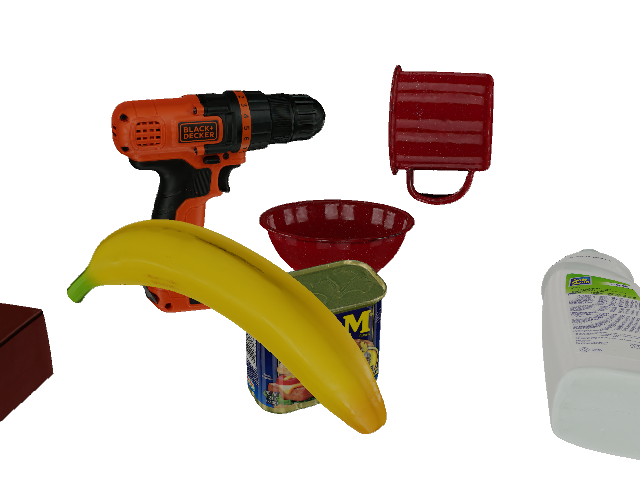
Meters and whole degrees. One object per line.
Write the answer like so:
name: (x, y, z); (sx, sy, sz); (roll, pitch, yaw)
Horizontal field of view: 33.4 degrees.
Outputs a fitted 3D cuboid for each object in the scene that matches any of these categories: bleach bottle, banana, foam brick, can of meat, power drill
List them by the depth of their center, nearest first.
banana: (-0.047, 0.034, 0.568); (0.198, 0.070, 0.037); (23, 34, 20)
foam brick: (-0.224, 0.082, 0.710); (0.053, 0.051, 0.078); (7, 29, 23)
can of meat: (-0.005, 0.070, 0.773); (0.102, 0.084, 0.057); (-12, 33, -21)
bleach bottle: (0.221, 0.069, 0.816); (0.102, 0.068, 0.250); (9, 24, 7)
power drill: (-0.086, -0.037, 0.923); (0.184, 0.188, 0.057); (-5, 20, -18)

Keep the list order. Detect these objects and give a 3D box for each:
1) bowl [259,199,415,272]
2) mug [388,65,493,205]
bowl: (0.017, 0.002, 1.110); (0.162, 0.055, 0.162); (0, 16, 0)
mug: (0.102, -0.088, 0.894); (0.081, 0.117, 0.093); (3, -7, 10)
